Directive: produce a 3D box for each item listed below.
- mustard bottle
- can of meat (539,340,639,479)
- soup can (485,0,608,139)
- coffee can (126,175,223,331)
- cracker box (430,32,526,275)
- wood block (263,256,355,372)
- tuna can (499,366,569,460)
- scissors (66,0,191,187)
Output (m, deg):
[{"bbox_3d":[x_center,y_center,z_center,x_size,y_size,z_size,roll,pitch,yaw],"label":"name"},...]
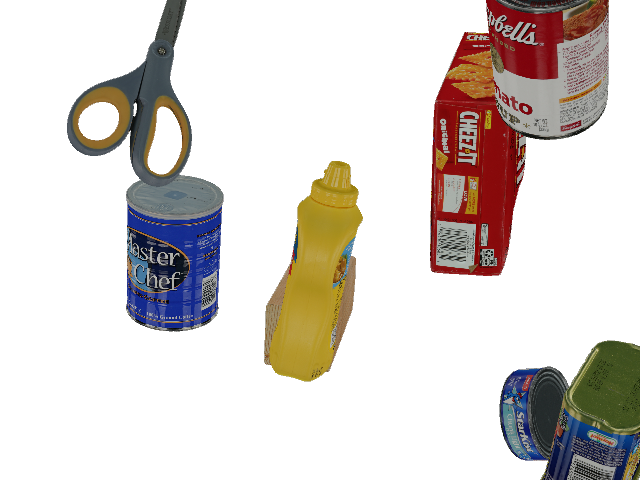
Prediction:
[{"bbox_3d":[-0.001,0.022,0.948,0.058,0.192,0.096,14,21,7],"label":"mustard bottle"},{"bbox_3d":[0.188,0.125,0.706,0.057,0.084,0.101,20,34,22],"label":"can of meat"},{"bbox_3d":[0.131,-0.116,0.610,0.068,0.068,0.102,0,-38,14],"label":"soup can"},{"bbox_3d":[-0.159,0.013,1.158,0.103,0.140,0.103,4,26,-2],"label":"coffee can"},{"bbox_3d":[0.152,-0.087,0.993,0.072,0.164,0.213,5,27,14],"label":"cracker box"},{"bbox_3d":[-0.011,0.093,1.475,0.091,0.090,0.206,6,20,8],"label":"wood block"},{"bbox_3d":[0.200,0.160,0.985,0.034,0.086,0.085,-9,-6,39],"label":"tuna can"},{"bbox_3d":[-0.136,-0.131,0.778,0.096,0.202,0.016,3,-26,-19],"label":"scissors"}]
